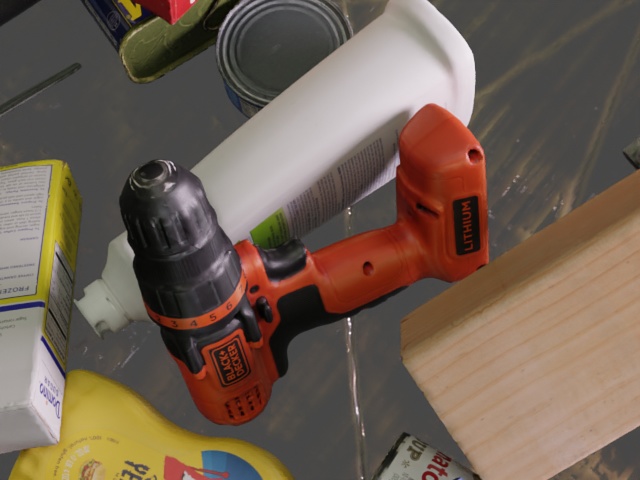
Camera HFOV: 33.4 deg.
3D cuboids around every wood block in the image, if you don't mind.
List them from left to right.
[{"bbox_3d":[0.150,0.030,0.534,0.206,0.090,0.090,-33,95,10],"label":"wood block"}]

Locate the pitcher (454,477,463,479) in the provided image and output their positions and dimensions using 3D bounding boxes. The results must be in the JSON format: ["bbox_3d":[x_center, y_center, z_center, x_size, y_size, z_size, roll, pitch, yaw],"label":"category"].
[{"bbox_3d":[0.125,0.218,0.447,0.242,0.145,0.149,24,99,-19],"label":"pitcher"}]

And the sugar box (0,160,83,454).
[{"bbox_3d":[-0.185,0.035,0.585,0.093,0.048,0.176,-10,50,5],"label":"sugar box"}]

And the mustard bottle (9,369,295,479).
[{"bbox_3d":[-0.066,0.148,0.563,0.192,0.058,0.096,23,81,10],"label":"mustard bottle"}]

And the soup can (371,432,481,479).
[{"bbox_3d":[0.070,0.154,0.548,0.102,0.068,0.068,30,75,13],"label":"soup can"}]

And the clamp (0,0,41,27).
[{"bbox_3d":[-0.259,-0.132,0.677,0.165,0.036,0.210,35,85,35],"label":"clamp"}]

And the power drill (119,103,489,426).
[{"bbox_3d":[-0.004,0.001,0.558,0.187,0.184,0.057,-26,50,-13],"label":"power drill"}]

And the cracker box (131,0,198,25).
[{"bbox_3d":[-0.121,-0.243,0.631,0.214,0.072,0.164,32,64,16],"label":"cracker box"}]

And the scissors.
[{"bbox_3d":[-0.230,-0.052,0.639,0.201,0.096,0.016,-30,112,-6],"label":"scissors"}]

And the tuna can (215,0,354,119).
[{"bbox_3d":[-0.021,-0.113,0.667,0.086,0.034,0.086,-1,71,3],"label":"tuna can"}]

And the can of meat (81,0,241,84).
[{"bbox_3d":[-0.101,-0.163,0.678,0.102,0.057,0.084,-33,70,-8],"label":"can of meat"}]

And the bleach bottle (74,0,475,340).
[{"bbox_3d":[-0.029,-0.032,0.601,0.250,0.102,0.068,-36,67,-10],"label":"bleach bottle"}]
